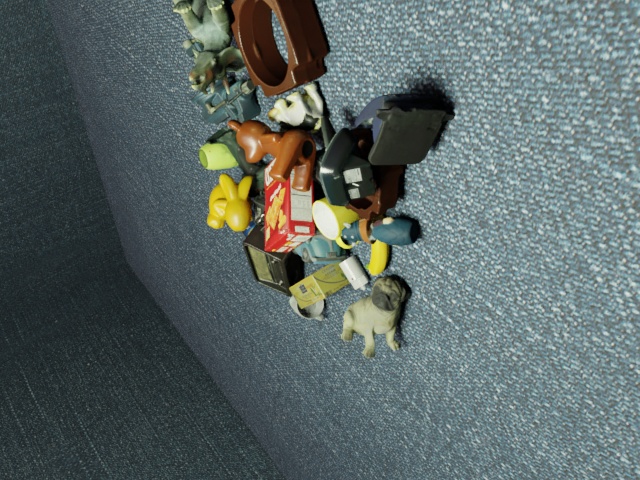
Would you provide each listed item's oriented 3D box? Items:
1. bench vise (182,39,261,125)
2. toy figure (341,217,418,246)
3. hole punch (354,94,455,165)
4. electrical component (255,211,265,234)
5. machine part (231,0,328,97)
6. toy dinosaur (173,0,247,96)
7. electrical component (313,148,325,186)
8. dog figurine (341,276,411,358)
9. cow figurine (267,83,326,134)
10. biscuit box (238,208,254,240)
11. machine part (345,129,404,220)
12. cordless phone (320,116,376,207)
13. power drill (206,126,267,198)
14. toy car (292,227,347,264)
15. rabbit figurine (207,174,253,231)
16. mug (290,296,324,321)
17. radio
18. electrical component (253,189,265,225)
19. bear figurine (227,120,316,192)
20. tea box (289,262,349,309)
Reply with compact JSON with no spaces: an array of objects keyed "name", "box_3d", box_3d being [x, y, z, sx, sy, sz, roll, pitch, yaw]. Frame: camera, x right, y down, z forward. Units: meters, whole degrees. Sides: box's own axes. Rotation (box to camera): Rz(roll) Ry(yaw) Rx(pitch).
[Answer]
[{"name":"bench vise","box_3d":[-0.256,-0.390,1.325,0.240,0.129,0.224,60,155,-13]},{"name":"toy figure","box_3d":[0.116,-0.016,1.063,0.155,0.058,0.064,4,103,32]},{"name":"hole punch","box_3d":[0.127,-0.191,0.864,0.115,0.142,0.092,115,146,-47]},{"name":"electrical component","box_3d":[-0.115,-0.024,1.344,0.102,0.078,0.045,38,125,-15]},{"name":"machine part","box_3d":[-0.081,-0.398,1.063,0.201,0.087,0.201,2,115,58]},{"name":"toy dinosaur","box_3d":[-0.257,-0.502,1.219,0.192,0.131,0.405,69,-177,-57]},{"name":"electrical component","box_3d":[0.024,-0.163,1.140,0.075,0.048,0.119,46,150,26]},{"name":"dog figurine","box_3d":[0.122,0.143,1.219,0.173,0.121,0.190,30,124,41]},{"name":"cow figurine","box_3d":[-0.048,-0.265,1.152,0.098,0.068,0.167,60,154,-12]},{"name":"biscuit box","box_3d":[-0.213,-0.047,1.563,0.063,0.059,0.202,37,162,39]},{"name":"machine part","box_3d":[0.086,-0.129,1.039,0.180,0.056,0.179,37,137,45]},{"name":"cordless phone","box_3d":[0.029,-0.166,0.955,0.146,0.089,0.184,65,-172,-64]},{"name":"power drill","box_3d":[-0.210,-0.200,1.428,0.232,0.086,0.207,0,125,55]},{"name":"toy car","box_3d":[-0.003,-0.004,1.285,0.162,0.109,0.102,-150,63,-62]},{"name":"rabbit figurine","box_3d":[-0.213,-0.089,1.377,0.173,0.122,0.162,-126,45,-59]},{"name":"mug","box_3d":[-0.036,0.183,1.529,0.109,0.081,0.107,41,167,-18]},{"name":"radio","box_3d":[-0.124,0.063,1.475,0.131,0.073,0.229,24,154,17]},{"name":"electrical component","box_3d":[-0.105,-0.061,1.397,0.134,0.058,0.114,25,148,10]},{"name":"bear figurine","box_3d":[-0.109,-0.186,1.133,0.196,0.120,0.132,13,85,31]},{"name":"tea box","box_3d":[0.000,0.114,1.372,0.068,0.098,0.169,59,151,4]}]
